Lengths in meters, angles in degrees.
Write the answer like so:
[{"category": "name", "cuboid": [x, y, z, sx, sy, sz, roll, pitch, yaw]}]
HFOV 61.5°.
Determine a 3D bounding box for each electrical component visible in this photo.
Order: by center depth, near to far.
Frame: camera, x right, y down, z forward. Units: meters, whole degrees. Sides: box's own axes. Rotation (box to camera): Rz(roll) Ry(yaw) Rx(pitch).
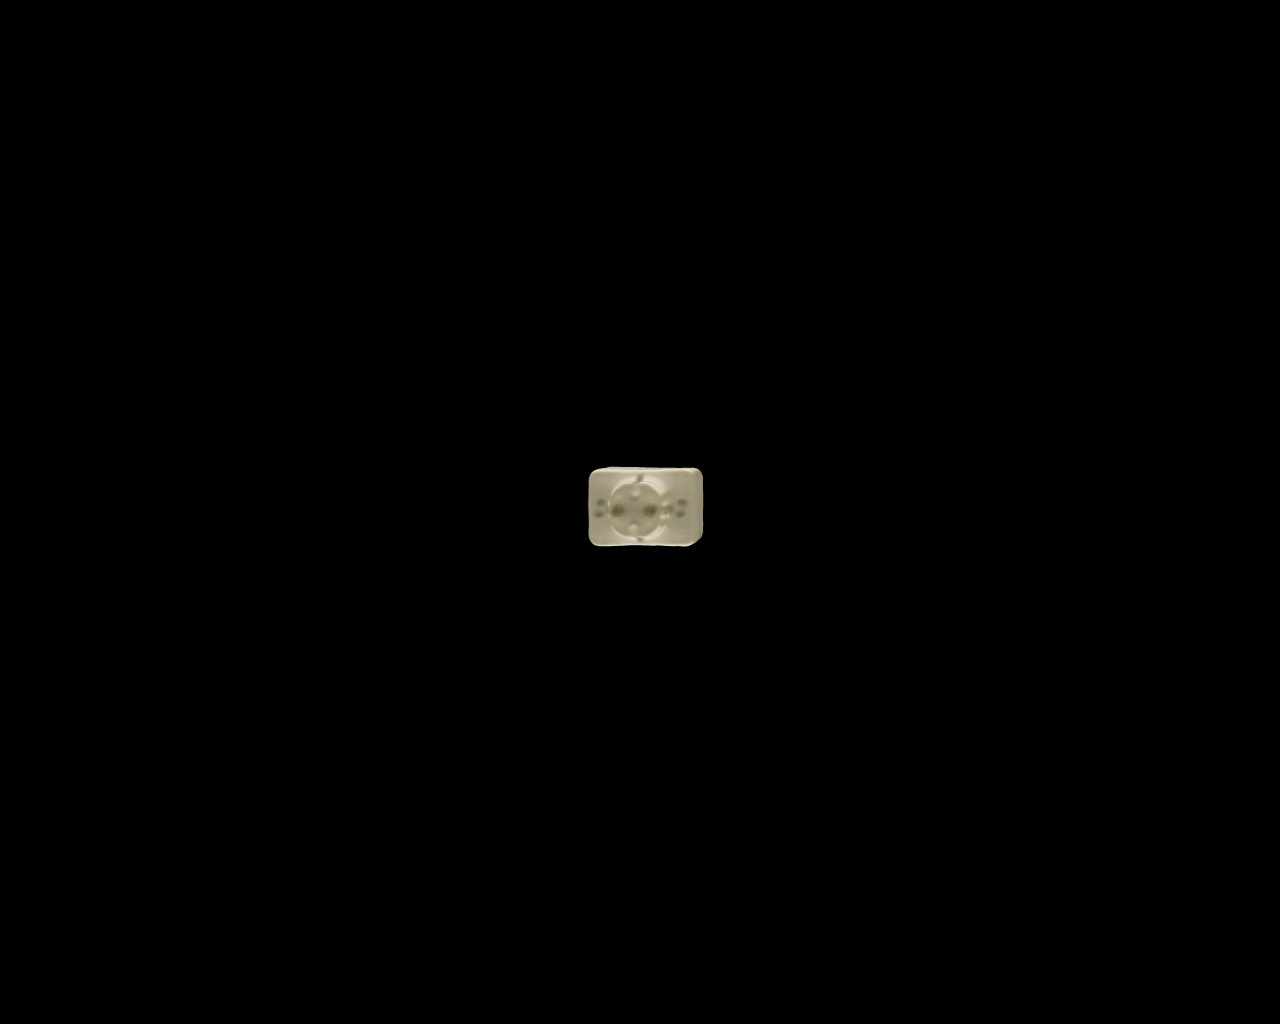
[{"category": "electrical component", "cuboid": [0.001, -0.003, 0.650, 0.066, 0.047, 0.077, 1, 4, 11]}]
